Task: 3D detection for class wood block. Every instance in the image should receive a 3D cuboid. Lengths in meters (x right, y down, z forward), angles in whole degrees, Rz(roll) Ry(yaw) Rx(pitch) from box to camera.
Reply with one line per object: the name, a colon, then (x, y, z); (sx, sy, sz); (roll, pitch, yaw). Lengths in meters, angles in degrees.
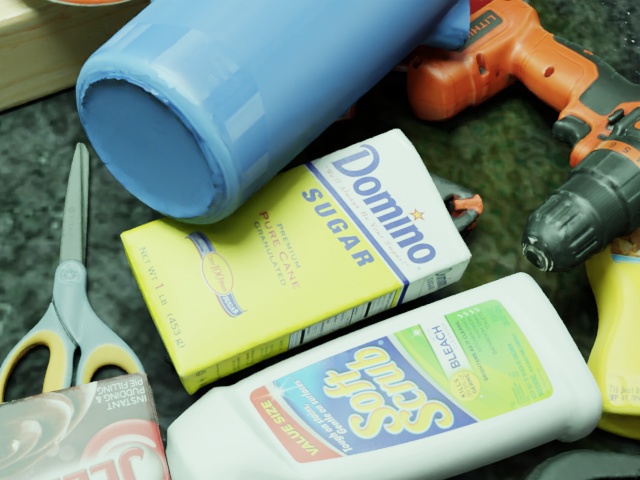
wood block: (-0.162, -0.165, 0.700); (0.205, 0.090, 0.091); (-23, 66, -17)

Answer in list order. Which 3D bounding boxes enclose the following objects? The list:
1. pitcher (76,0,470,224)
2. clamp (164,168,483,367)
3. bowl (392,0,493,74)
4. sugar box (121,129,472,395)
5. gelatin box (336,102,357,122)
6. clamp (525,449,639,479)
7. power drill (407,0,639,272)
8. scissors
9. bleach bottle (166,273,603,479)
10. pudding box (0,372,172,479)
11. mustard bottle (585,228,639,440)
pitcher: (-0.030, -0.128, 0.610); (0.149, 0.145, 0.242); (18, 49, 31)
clamp: (-0.004, 0.001, 0.655); (0.210, 0.036, 0.164); (1, 67, -4)
bowl: (0.072, -0.197, 0.757); (0.162, 0.055, 0.162); (2, 62, -4)
sugar box: (-0.013, 0.009, 0.606); (0.176, 0.048, 0.093); (-23, 71, -10)
gelatin box: (-0.027, -0.109, 0.715); (0.089, 0.030, 0.073); (-15, 64, -12)
clamp: (0.127, 0.173, 0.574); (0.171, 0.039, 0.120); (-17, 65, -13)
power drill: (0.143, -0.073, 0.664); (0.184, 0.057, 0.188); (-36, 51, -22)
scissors: (-0.132, 0.034, 0.638); (0.096, 0.016, 0.201); (14, 62, 1)
bleach bottle: (0.021, 0.104, 0.589); (0.250, 0.068, 0.102); (-20, 63, -12)
pudding box: (-0.130, 0.123, 0.525); (0.113, 0.039, 0.090); (-13, 64, -11)
mustard bottle: (0.210, 0.025, 0.649); (0.096, 0.058, 0.191); (8, 62, -1)
